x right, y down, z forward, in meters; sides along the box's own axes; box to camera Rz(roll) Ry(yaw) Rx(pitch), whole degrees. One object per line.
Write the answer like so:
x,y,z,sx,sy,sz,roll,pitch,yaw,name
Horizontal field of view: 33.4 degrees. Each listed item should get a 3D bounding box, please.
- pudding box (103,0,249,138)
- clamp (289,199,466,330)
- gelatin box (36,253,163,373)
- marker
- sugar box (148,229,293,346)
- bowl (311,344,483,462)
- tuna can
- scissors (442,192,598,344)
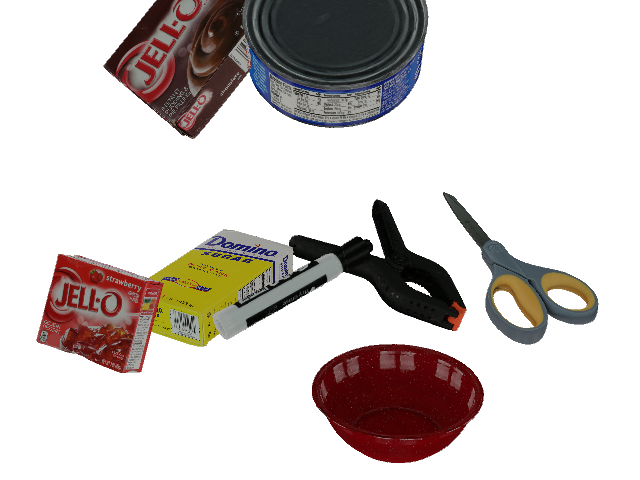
-0.097,-0.147,0.808,0.090,0.113,0.039,39,-1,29,pudding box
0.076,0.034,1.231,0.164,0.036,0.210,-18,49,-37,clamp
-0.173,0.056,0.832,0.089,0.073,0.030,16,2,25,gelatin box
-0.016,0.029,0.708,0.121,0.020,0.020,-28,11,-21,marker
-0.111,0.045,1.114,0.093,0.048,0.176,15,31,24,sugar box
0.073,0.162,1.015,0.162,0.055,0.162,-1,26,0,bowl
0.007,-0.096,0.503,0.086,0.086,0.034,0,-31,0,tuna can
0.163,0.015,0.877,0.096,0.016,0.202,-1,35,-4,scissors
